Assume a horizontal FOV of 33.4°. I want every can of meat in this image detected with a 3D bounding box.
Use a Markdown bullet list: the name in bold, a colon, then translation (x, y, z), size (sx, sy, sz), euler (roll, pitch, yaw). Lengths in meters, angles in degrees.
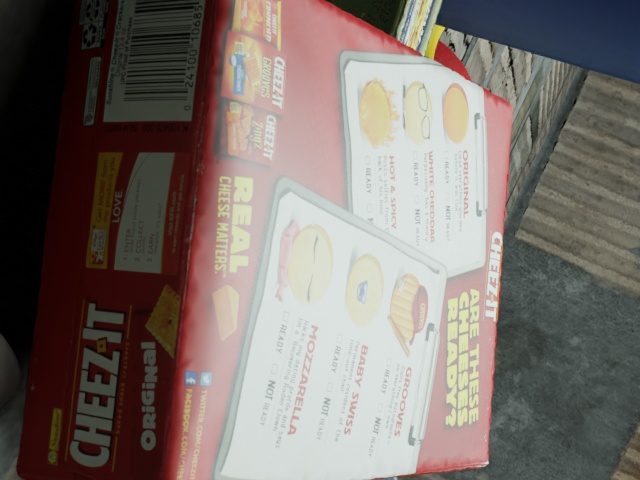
- **can of meat**: translation (0.024, -0.116, 0.506), size (0.084, 0.057, 0.102), euler (32, 75, -80)

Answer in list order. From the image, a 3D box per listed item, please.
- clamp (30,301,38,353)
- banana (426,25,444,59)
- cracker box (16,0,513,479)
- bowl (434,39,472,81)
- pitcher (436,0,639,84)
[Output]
- **clamp**: translation (-0.068, 0.071, 0.417), size (0.164, 0.036, 0.210), euler (-38, 124, -36)
- **banana**: translation (0.075, -0.143, 0.695), size (0.197, 0.070, 0.037), euler (-54, 131, -39)
- **cracker box**: translation (-0.004, 0.006, 0.402), size (0.213, 0.072, 0.164), euler (12, 82, -56)
- **bowl**: translation (0.083, -0.087, 0.862), size (0.162, 0.055, 0.162), euler (-59, 167, -23)
- **pitcher**: translation (0.162, -0.158, 0.604), size (0.145, 0.243, 0.149), euler (102, 13, -46)
